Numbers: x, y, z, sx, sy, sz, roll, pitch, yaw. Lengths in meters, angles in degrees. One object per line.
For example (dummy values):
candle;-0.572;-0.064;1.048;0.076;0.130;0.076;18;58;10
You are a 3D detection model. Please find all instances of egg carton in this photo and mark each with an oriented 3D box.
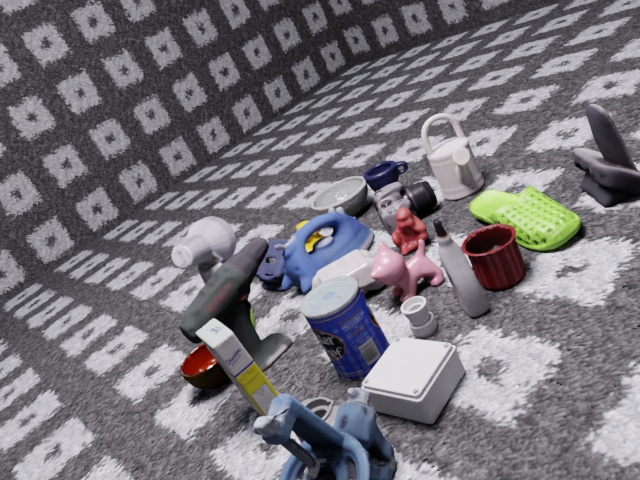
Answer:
egg carton;0.057;0.082;1.155;0.150;0.069;0.107;-30;22;-3

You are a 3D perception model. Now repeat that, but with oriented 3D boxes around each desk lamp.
desk lamp;-0.258;0.070;1.356;0.117;0.214;0.203;-20;24;20

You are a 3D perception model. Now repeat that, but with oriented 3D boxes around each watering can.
watering can;0.301;-0.197;1.308;0.101;0.194;0.172;-36;23;-18

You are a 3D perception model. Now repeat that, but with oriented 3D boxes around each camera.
camera;0.197;-0.084;1.309;0.137;0.101;0.143;-27;22;3

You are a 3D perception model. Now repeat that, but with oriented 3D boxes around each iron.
iron;0.012;0.005;1.279;0.259;0.142;0.118;-41;26;-29

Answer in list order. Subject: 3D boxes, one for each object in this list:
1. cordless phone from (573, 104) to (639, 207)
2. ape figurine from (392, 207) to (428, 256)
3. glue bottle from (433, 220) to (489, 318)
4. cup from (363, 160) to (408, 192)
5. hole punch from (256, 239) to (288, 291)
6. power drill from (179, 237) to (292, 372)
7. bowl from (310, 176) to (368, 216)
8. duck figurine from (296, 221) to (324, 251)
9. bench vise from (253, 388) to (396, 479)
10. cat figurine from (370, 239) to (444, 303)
cordless phone;0.504;-0.168;1.021;0.094;0.185;0.147;-26;22;5
ape figurine;0.186;-0.026;1.209;0.077;0.092;0.076;-9;29;39
glue bottle;0.217;0.040;0.920;0.037;0.173;0.078;-28;22;1
cup;0.182;-0.150;1.478;0.117;0.095;0.092;-19;24;21
hole punch;-0.103;0.059;1.363;0.108;0.091;0.101;-1;35;49
power drill;-0.143;0.137;1.083;0.230;0.209;0.075;-41;26;-29
bowl;0.063;-0.100;1.536;0.167;0.075;0.167;-24;22;11
duck figurine;-0.030;-0.007;1.427;0.104;0.086;0.077;-14;26;31
bench vise;-0.003;0.243;0.671;0.121;0.220;0.207;-22;23;15
cat figurine;0.150;0.049;1.053;0.128;0.118;0.067;-32;22;-8
